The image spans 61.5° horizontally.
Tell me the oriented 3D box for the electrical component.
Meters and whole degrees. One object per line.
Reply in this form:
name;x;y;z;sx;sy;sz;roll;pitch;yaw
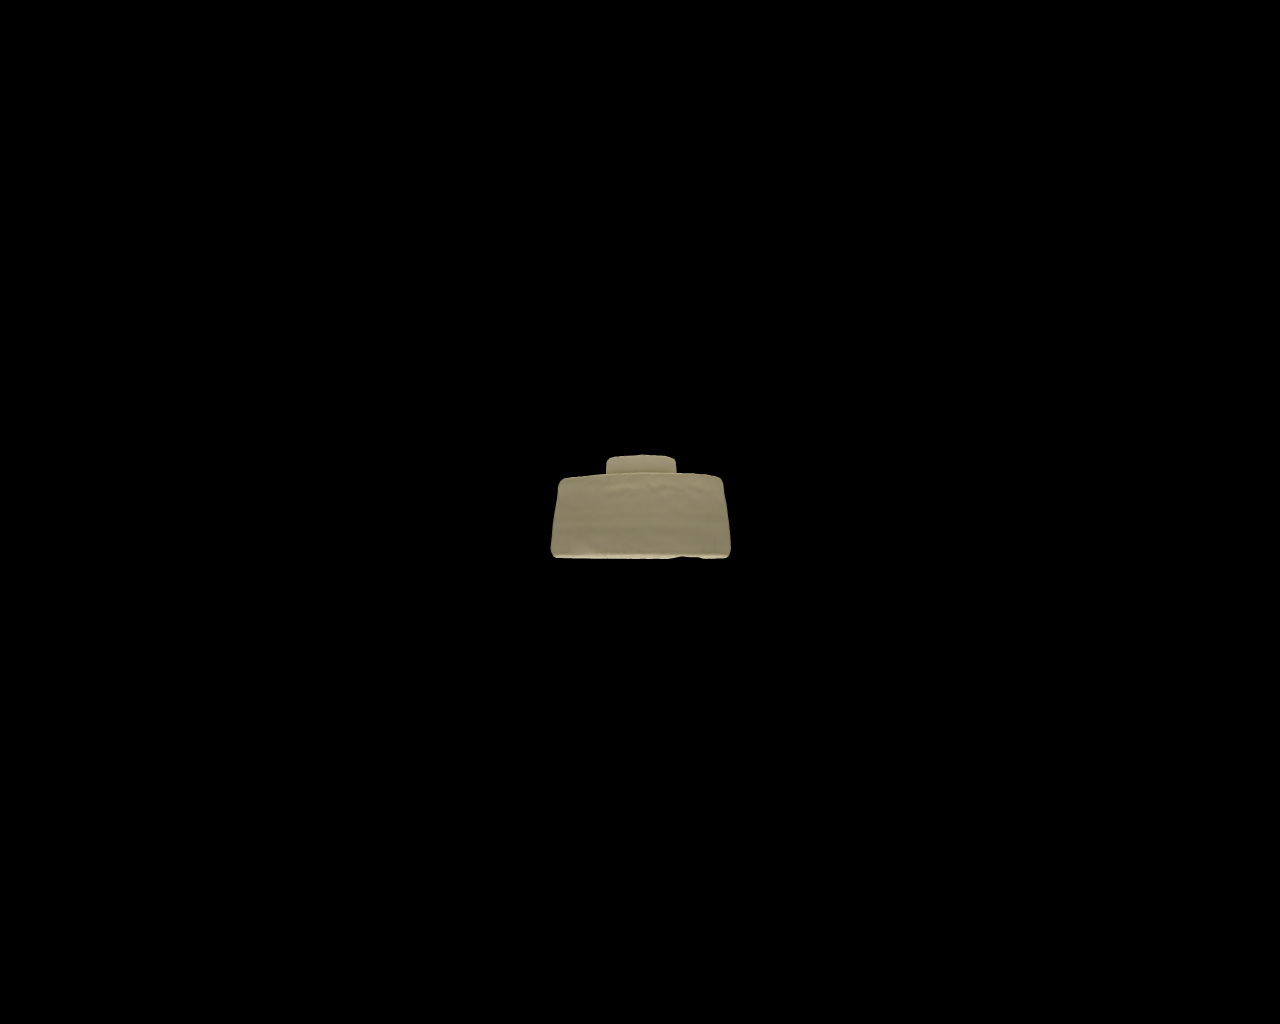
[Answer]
electrical component;0.001;-0.003;0.650;0.108;0.060;0.108;0;-3;0
